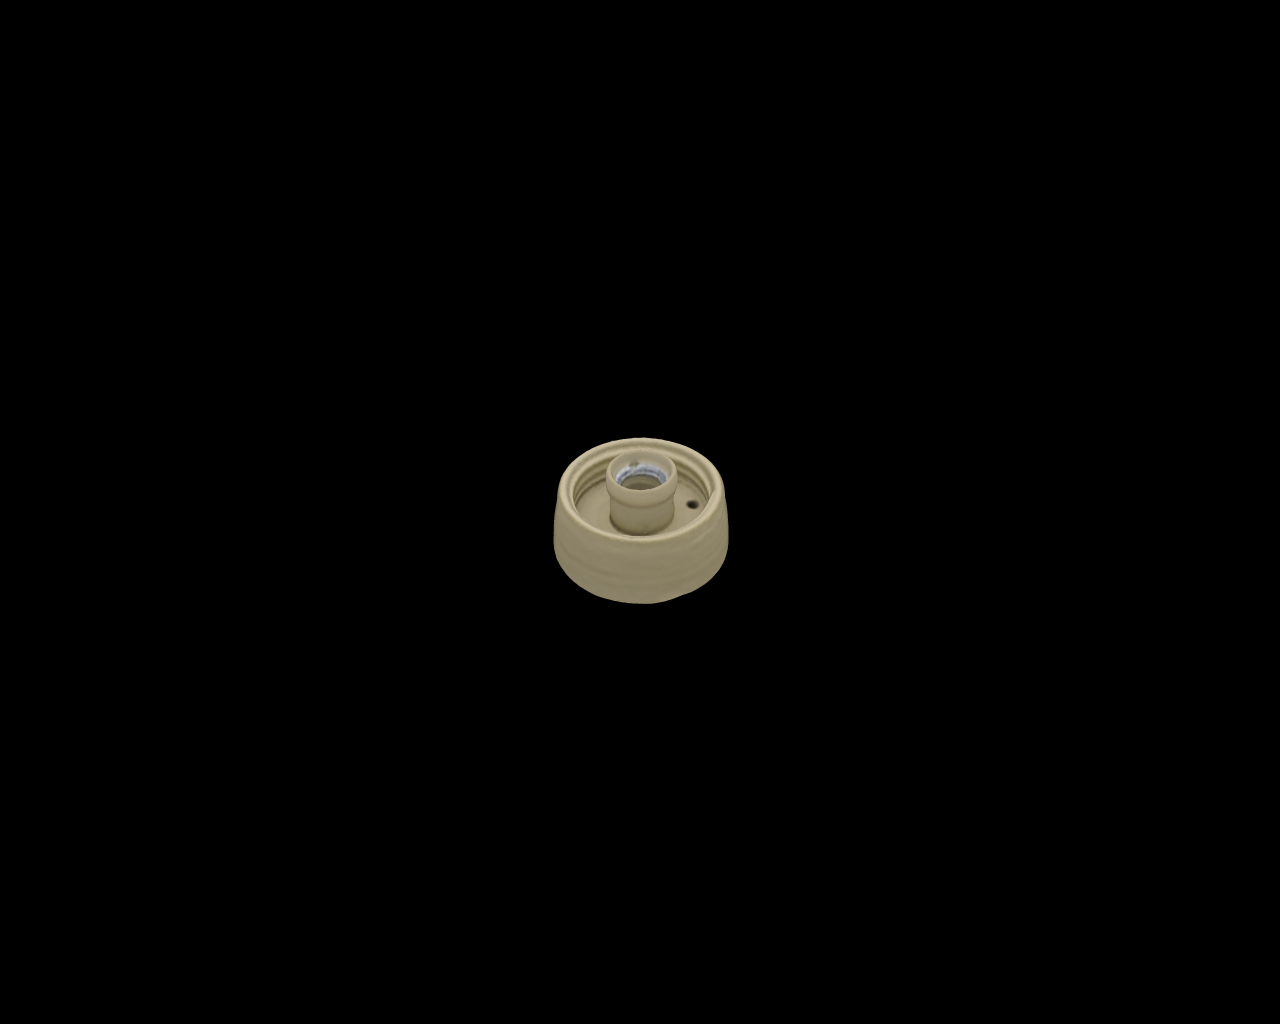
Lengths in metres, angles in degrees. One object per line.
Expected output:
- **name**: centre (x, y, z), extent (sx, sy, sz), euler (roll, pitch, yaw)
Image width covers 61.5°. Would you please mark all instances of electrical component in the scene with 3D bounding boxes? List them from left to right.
- **electrical component**: centre (0.001, -0.003, 0.650), extent (0.108, 0.060, 0.108), euler (0, 40, 0)
